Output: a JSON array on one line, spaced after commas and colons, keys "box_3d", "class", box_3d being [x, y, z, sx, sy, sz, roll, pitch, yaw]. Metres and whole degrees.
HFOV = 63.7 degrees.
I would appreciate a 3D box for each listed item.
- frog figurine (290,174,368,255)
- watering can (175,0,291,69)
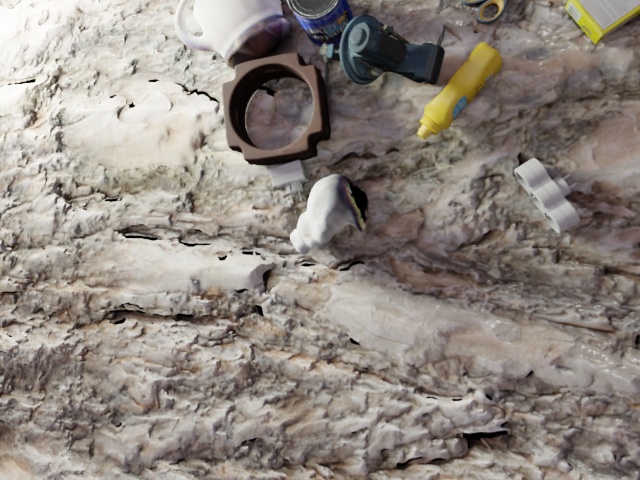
[{"box_3d": [0.003, -0.049, 0.978, 0.158, 0.120, 0.141, -21, 50, 20], "class": "frog figurine"}, {"box_3d": [-0.136, -0.491, 1.042, 0.346, 0.104, 0.226, -34, 81, 9], "class": "watering can"}]
